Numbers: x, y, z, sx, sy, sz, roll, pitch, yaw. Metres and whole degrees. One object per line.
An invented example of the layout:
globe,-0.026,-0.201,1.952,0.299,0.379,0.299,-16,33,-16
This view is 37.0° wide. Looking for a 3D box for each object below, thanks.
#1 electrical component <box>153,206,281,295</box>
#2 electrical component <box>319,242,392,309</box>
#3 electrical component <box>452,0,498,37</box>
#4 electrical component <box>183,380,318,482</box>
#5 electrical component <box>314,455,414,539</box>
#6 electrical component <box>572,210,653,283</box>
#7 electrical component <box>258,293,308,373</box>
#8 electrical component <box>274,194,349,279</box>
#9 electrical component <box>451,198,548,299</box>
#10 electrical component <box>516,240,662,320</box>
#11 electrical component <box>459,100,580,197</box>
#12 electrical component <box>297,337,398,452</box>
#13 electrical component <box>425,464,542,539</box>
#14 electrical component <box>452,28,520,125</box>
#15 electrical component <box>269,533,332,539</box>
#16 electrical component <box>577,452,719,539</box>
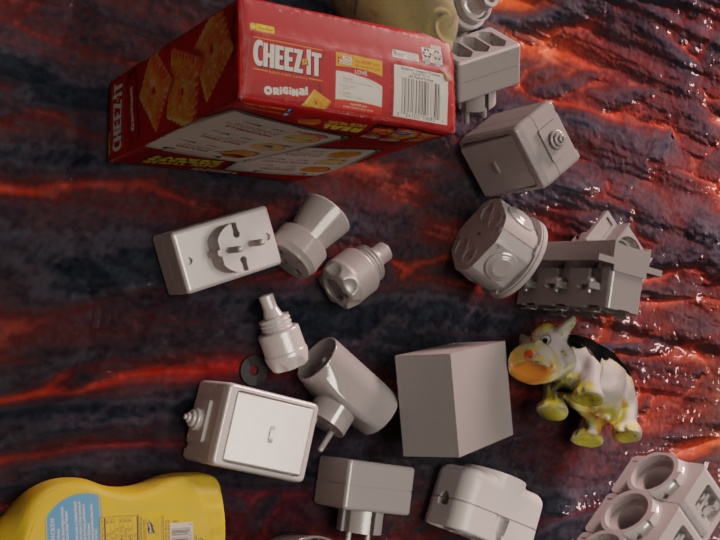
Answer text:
electrical component,-0.098,-0.016,0.806,0.083,0.076,0.047,-19,98,-33
electrical component,0.000,0.000,0.889,0.062,0.043,0.043,-38,107,-31
electrical component,0.096,-0.234,0.955,0.048,0.062,0.048,2,86,-34
electrical component,-0.086,0.121,0.815,0.096,0.061,0.061,19,77,-31
electrical component,0.001,0.194,0.876,0.066,0.047,0.076,14,79,-32
electrical component,0.237,-0.012,1.033,0.042,0.064,0.081,-47,112,-27
electrical component,-0.064,0.048,0.849,0.035,0.035,0.061,-23,98,-32
electrical component,-0.042,-0.027,0.862,0.045,0.045,0.055,48,64,-22
electrical component,0.123,-0.019,0.950,0.051,0.080,0.080,32,70,-22
electrical component,0.198,0.009,0.972,0.079,0.121,0.063,13,83,-32
electrical component,0.143,-0.106,0.958,0.061,0.096,0.061,-39,108,-28
electrical component,-0.019,0.109,0.870,0.077,0.043,0.079,44,66,-24
electrical component,0.111,0.207,0.944,0.095,0.054,0.059,27,73,-29
electrical component,0.103,-0.166,0.962,0.066,0.047,0.076,-21,130,-21
electrical component,-0.045,0.254,0.832,0.099,0.064,0.099,2,86,-33
electrical component,0.269,0.250,1.024,0.150,0.089,0.061,-47,112,-26
